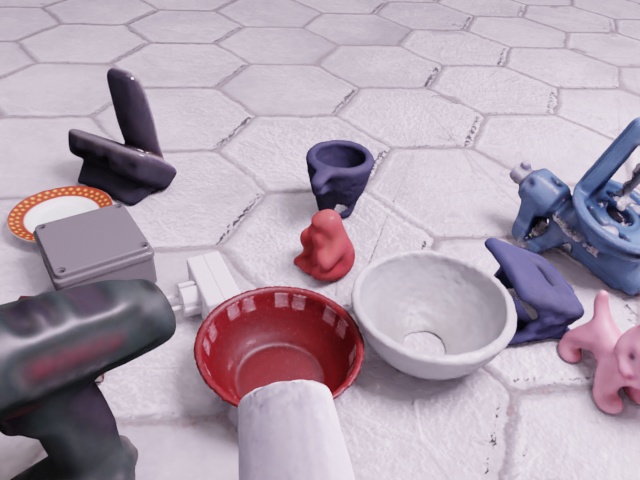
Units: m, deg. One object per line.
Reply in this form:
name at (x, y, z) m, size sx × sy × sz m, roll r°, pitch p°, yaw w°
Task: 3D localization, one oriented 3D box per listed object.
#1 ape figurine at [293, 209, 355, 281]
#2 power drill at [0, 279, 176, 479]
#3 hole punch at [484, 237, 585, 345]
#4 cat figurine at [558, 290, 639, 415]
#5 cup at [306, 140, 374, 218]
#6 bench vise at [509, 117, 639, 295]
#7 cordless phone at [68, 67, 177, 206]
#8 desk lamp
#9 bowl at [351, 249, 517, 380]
ape figurine at (0.006, 0.002, 0.684) m, size 0.076 × 0.092 × 0.078 m, roll 3°, pitch 38°, yaw -1°
power drill at (-0.205, 0.128, 0.406) m, size 0.075 × 0.208 × 0.230 m, roll 32°, pitch 46°, yaw 32°
hole punch at (0.235, 0.051, 0.643) m, size 0.101 × 0.091 × 0.108 m, roll -5°, pitch 38°, yaw -11°
cat figurine at (0.305, 0.105, 0.558) m, size 0.067 × 0.118 × 0.127 m, roll -7°, pitch 39°, yaw -14°
cup at (0.019, -0.070, 0.777) m, size 0.091 × 0.095 × 0.118 m, roll 19°, pitch 40°, yaw 19°
bench vise at (0.327, -0.057, 0.687) m, size 0.206 × 0.220 × 0.122 m, roll 21°, pitch 41°, yaw 21°
cordless phone at (-0.279, -0.156, 0.786) m, size 0.147 × 0.185 × 0.094 m, roll 18°, pitch 40°, yaw 17°
desk lamp at (-0.012, 0.198, 0.330) m, size 0.118 × 0.214 × 0.203 m, roll -5°, pitch 38°, yaw -11°
bowl at (0.113, 0.087, 0.598) m, size 0.167 × 0.075 × 0.167 m, roll 3°, pitch 38°, yaw -2°
